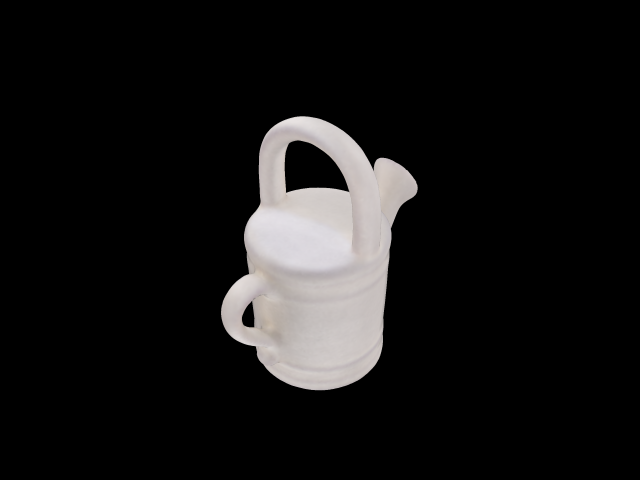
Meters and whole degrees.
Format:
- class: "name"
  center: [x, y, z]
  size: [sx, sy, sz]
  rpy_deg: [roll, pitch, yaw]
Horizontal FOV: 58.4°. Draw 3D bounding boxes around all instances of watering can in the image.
- class: "watering can"
  center: [0.002, 0.001, 0.401]
  size: [0.100, 0.194, 0.173]
  rpy_deg: [13, 41, 16]
